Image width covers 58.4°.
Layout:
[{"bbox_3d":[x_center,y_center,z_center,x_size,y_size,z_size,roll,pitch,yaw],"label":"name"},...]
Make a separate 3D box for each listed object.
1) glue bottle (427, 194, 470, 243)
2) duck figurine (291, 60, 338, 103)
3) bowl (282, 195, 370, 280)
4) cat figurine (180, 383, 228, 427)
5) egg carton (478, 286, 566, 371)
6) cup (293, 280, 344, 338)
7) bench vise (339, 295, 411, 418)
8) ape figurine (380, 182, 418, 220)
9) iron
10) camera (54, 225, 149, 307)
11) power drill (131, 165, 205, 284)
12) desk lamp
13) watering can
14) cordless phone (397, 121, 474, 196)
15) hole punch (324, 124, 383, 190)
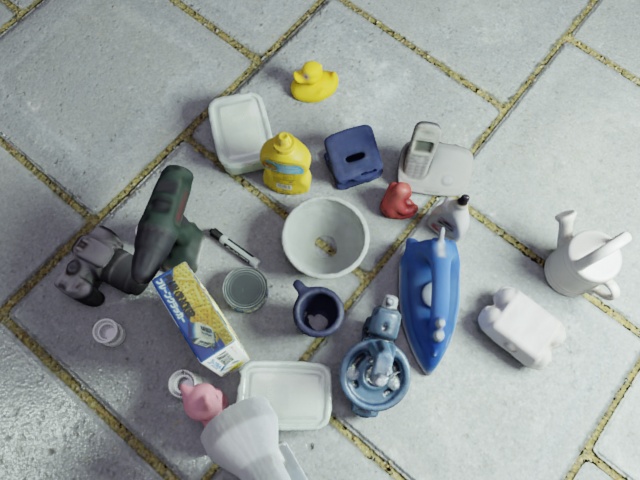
[{"bbox_3d":[0.251,-0.049,1.076,0.078,0.173,0.037,33,74,10],"label":"glue bottle"},{"bbox_3d":[-0.012,-0.346,1.219,0.104,0.086,0.077,-12,72,-5],"label":"duck figurine"},{"bbox_3d":[0.010,0.004,1.105,0.167,0.075,0.167,0,71,-1],"label":"bowl"},{"bbox_3d":[-0.189,0.298,0.976,0.067,0.118,0.127,-24,73,-9],"label":"cat figurine"},{"bbox_3d":[0.372,0.163,1.060,0.150,0.069,0.107,37,74,11],"label":"egg carton"},{"bbox_3d":[-0.011,0.130,1.050,0.092,0.095,0.117,-36,75,-12],"label":"cup"},{"bbox_3d":[0.090,0.189,0.966,0.121,0.220,0.207,-4,71,-2],"label":"bench vise"},{"bbox_3d":[0.157,-0.084,1.129,0.076,0.092,0.078,-16,72,-6],"label":"ape figurine"},{"bbox_3d":[0.209,0.108,1.038,0.118,0.141,0.258,3,71,0],"label":"iron"},{"bbox_3d":[-0.395,0.059,1.063,0.136,0.101,0.143,26,73,8],"label":"camera"},{"bbox_3d":[-0.269,-0.008,1.032,0.075,0.208,0.230,7,71,2],"label":"power drill"},{"bbox_3d":[-0.087,0.360,0.906,0.118,0.213,0.203,-32,74,-11],"label":"desk lamp"},{"bbox_3d":[0.487,0.028,1.043,0.172,0.194,0.101,38,75,11],"label":"watering can"},{"bbox_3d":[0.230,-0.162,1.108,0.147,0.185,0.094,5,71,1],"label":"cordless phone"},{"bbox_3d":[0.069,-0.167,1.156,0.109,0.091,0.101,-19,72,-8],"label":"hole punch"}]
